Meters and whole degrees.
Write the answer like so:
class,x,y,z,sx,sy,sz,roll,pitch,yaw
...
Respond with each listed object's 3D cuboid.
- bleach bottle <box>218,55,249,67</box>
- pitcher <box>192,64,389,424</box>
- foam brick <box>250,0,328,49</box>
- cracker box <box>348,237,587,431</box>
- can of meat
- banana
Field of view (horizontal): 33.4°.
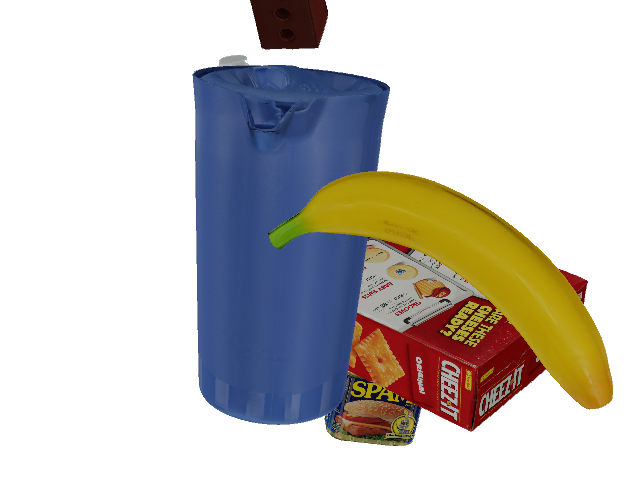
class,x,y,z,sx,sy,sz,roll,pitch,yaw
bleach bottle,-0.080,-0.065,1.116,0.068,0.251,0.102,9,29,30
pitcher,-0.025,-0.003,0.762,0.148,0.243,0.145,-8,21,-35
foam brick,-0.028,-0.208,0.907,0.053,0.051,0.078,1,-40,14
cracker box,0.089,0.058,0.903,0.214,0.072,0.163,23,38,36
can of meat,0.059,0.168,1.139,0.102,0.084,0.057,9,21,-9
banana,0.073,0.013,0.558,0.198,0.070,0.037,28,18,12
